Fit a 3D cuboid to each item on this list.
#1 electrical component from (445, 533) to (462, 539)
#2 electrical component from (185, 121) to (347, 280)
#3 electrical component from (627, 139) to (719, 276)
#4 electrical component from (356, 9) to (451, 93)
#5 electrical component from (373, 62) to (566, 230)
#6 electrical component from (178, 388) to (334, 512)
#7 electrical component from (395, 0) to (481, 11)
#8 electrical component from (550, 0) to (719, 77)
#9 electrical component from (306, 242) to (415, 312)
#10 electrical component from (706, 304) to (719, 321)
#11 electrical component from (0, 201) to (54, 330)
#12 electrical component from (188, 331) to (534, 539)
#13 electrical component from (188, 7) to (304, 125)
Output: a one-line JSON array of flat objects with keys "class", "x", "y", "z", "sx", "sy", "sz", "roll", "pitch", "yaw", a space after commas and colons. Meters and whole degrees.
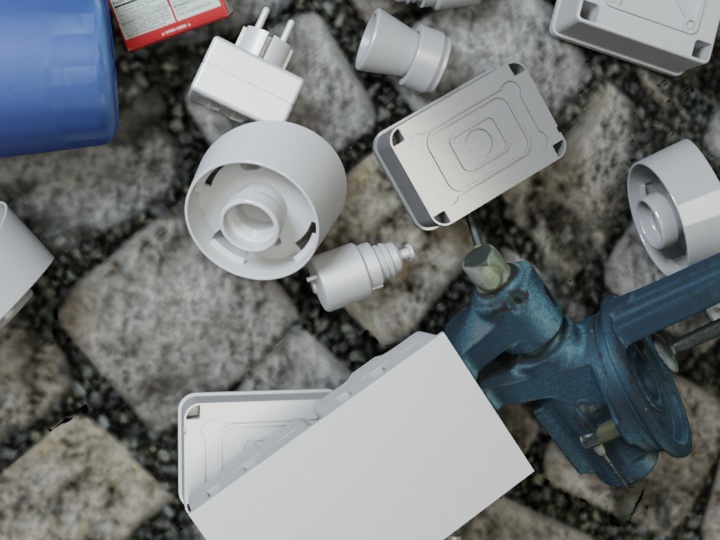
[{"class": "electrical component", "x": 0.062, "y": 0.219, "z": 0.764, "sx": 0.035, "sy": 0.035, "sz": 0.061, "roll": 9, "pitch": 86, "yaw": -12}, {"class": "electrical component", "x": -0.063, "y": -0.045, "z": 0.710, "sx": 0.099, "sy": 0.064, "sz": 0.099, "roll": 6, "pitch": 125, "yaw": 9}, {"class": "electrical component", "x": 0.235, "y": -0.042, "z": 0.768, "sx": 0.064, "sy": 0.099, "sz": 0.099, "roll": -19, "pitch": 95, "yaw": -5}, {"class": "electrical component", "x": 0.030, "y": -0.151, "z": 0.748, "sx": 0.055, "sy": 0.045, "sz": 0.045, "roll": 18, "pitch": 87, "yaw": -12}, {"class": "electrical component", "x": 0.075, "y": -0.086, "z": 0.752, "sx": 0.113, "sy": 0.057, "sz": 0.078, "roll": -31, "pitch": 97, "yaw": -10}, {"class": "electrical component", "x": -0.065, "y": 0.122, "z": 0.724, "sx": 0.113, "sy": 0.057, "sz": 0.078, "roll": 0, "pitch": 90, "yaw": -12}, {"class": "electrical component", "x": 0.051, "y": -0.202, "z": 0.754, "sx": 0.078, "sy": 0.040, "sz": 0.040, "roll": -11, "pitch": 93, "yaw": -12}, {"class": "electrical component", "x": 0.206, "y": -0.209, "z": 0.779, "sx": 0.109, "sy": 0.056, "sz": 0.108, "roll": 16, "pitch": 87, "yaw": -12}, {"class": "electrical component", "x": 0.000, "y": 0.000, "z": 0.745, "sx": 0.078, "sy": 0.040, "sz": 0.040, "roll": -20, "pitch": 95, "yaw": -11}, {"class": "electrical component", "x": 0.294, "y": 0.019, "z": 0.806, "sx": 0.062, "sy": 0.048, "sz": 0.048, "roll": -36, "pitch": 98, "yaw": -16}, {"class": "electrical component", "x": -0.241, "y": 0.007, "z": 0.668, "sx": 0.064, "sy": 0.099, "sz": 0.099, "roll": 45, "pitch": 82, "yaw": -15}, {"class": "electrical component", "x": -0.002, "y": 0.133, "z": 0.676, "sx": 0.186, "sy": 0.060, "sz": 0.105, "roll": -35, "pitch": 97, "yaw": -10}, {"class": "electrical component", "x": -0.070, "y": -0.139, "z": 0.726, "sx": 0.066, "sy": 0.047, "sz": 0.076, "roll": 25, "pitch": 86, "yaw": -11}]
